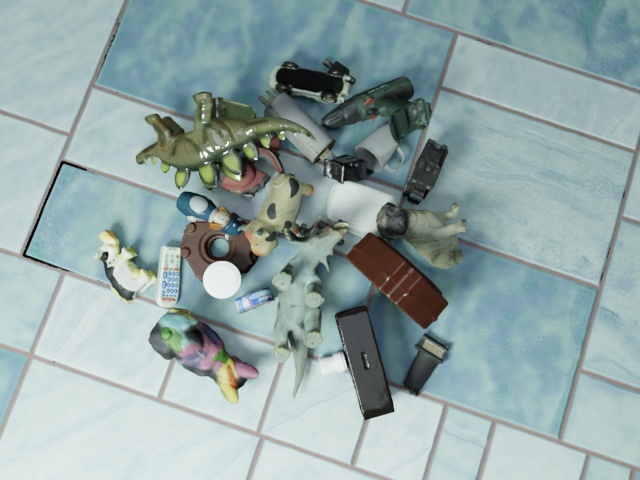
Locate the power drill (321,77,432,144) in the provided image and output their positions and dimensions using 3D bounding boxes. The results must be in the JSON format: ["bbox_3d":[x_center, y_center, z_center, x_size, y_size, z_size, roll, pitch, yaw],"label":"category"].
[{"bbox_3d":[0.139,-0.288,1.228,0.232,0.207,0.085,-30,121,-11],"label":"power drill"}]

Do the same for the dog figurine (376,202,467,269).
[{"bbox_3d":[0.218,-0.002,1.212,0.191,0.121,0.172,-2,112,0],"label":"dog figurine"}]

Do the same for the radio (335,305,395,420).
[{"bbox_3d":[0.094,0.261,1.174,0.073,0.131,0.229,-14,84,-3],"label":"radio"}]

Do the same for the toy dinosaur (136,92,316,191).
[{"bbox_3d":[-0.231,-0.214,1.173,0.472,0.105,0.198,-12,95,28],"label":"toy dinosaur"}]

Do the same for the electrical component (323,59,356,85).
[{"bbox_3d":[0.038,-0.399,1.313,0.094,0.021,0.063,37,84,3],"label":"electrical component"}]

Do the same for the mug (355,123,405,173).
[{"bbox_3d":[0.155,-0.218,1.264,0.110,0.080,0.107,38,74,8],"label":"mug"}]

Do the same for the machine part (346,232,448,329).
[{"bbox_3d":[0.165,0.083,1.147,0.087,0.201,0.201,-49,131,3],"label":"machine part"}]

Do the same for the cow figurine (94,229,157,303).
[{"bbox_3d":[-0.459,0.059,1.225,0.098,0.068,0.167,-43,85,0],"label":"cow figurine"}]

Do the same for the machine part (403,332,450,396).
[{"bbox_3d":[0.235,0.286,1.222,0.084,0.039,0.139,29,81,-6],"label":"machine part"}]

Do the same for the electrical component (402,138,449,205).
[{"bbox_3d":[0.240,-0.150,1.238,0.058,0.115,0.134,24,83,6],"label":"electrical component"}]

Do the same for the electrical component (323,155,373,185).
[{"bbox_3d":[0.074,-0.165,1.240,0.119,0.075,0.047,-15,120,-33],"label":"electrical component"}]

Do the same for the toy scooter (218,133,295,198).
[{"bbox_3d":[-0.140,-0.162,1.255,0.184,0.075,0.135,-44,89,-10],"label":"toy scooter"}]

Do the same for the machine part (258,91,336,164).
[{"bbox_3d":[-0.048,-0.264,1.267,0.243,0.079,0.079,44,84,5],"label":"machine part"}]

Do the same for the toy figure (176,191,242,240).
[{"bbox_3d":[-0.243,-0.055,1.191,0.154,0.058,0.064,27,95,4],"label":"toy figure"}]

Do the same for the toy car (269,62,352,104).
[{"bbox_3d":[-0.023,-0.373,1.280,0.202,0.056,0.073,14,83,13],"label":"toy car"}]

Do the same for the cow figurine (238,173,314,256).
[{"bbox_3d":[-0.101,-0.055,1.198,0.086,0.127,0.195,18,86,39],"label":"cow figurine"}]

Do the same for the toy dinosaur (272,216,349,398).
[{"bbox_3d":[-0.043,0.131,1.177,0.131,0.192,0.404,12,117,1],"label":"toy dinosaur"}]

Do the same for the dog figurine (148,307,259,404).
[{"bbox_3d":[-0.242,0.251,1.153,0.219,0.191,0.108,33,77,18],"label":"dog figurine"}]

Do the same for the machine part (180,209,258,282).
[{"bbox_3d":[-0.232,0.017,1.238,0.179,0.056,0.179,0,83,-2],"label":"machine part"}]

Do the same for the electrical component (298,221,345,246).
[{"bbox_3d":[-0.003,-0.005,1.250,0.078,0.045,0.102,-45,86,-4],"label":"electrical component"}]
